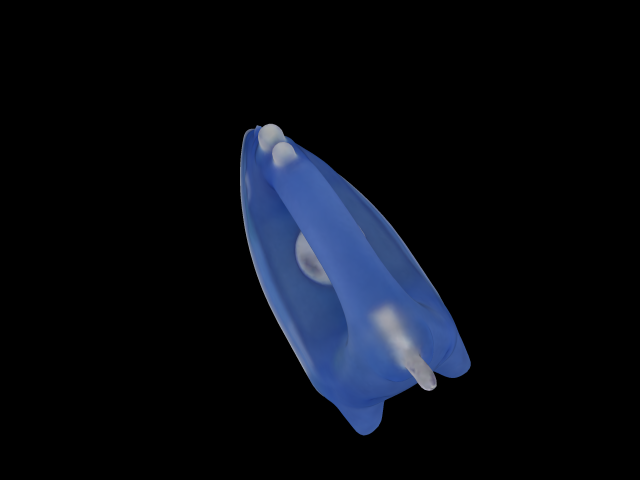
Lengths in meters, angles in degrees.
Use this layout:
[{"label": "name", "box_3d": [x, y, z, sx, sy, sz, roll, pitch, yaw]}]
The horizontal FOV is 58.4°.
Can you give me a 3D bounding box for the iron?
[{"label": "iron", "box_3d": [0.004, 0.001, 0.400, 0.119, 0.141, 0.258, -31, 78, -7]}]
